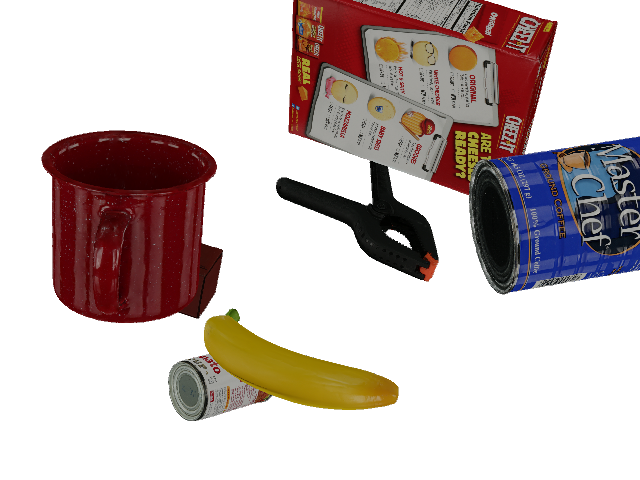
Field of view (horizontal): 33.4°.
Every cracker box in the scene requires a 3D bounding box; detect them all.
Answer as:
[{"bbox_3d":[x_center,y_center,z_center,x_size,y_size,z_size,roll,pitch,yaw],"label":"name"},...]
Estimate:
[{"bbox_3d":[0.082,-0.140,0.930,0.214,0.164,0.072,20,49,14],"label":"cracker box"}]

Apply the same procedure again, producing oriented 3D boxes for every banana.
[{"bbox_3d":[-0.032,0.093,0.833,0.069,0.037,0.198,-28,36,-36],"label":"banana"}]

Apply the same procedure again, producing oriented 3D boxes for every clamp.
[{"bbox_3d":[0.056,-0.028,1.261,0.164,0.036,0.210,-16,51,-29],"label":"clamp"}]

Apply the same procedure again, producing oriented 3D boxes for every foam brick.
[{"bbox_3d":[-0.140,0.030,1.012,0.078,0.051,0.053,19,33,7],"label":"foam brick"}]

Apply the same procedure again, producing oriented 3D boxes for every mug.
[{"bbox_3d":[-0.106,-0.002,0.579,0.093,0.081,0.117,4,25,-5],"label":"mug"}]

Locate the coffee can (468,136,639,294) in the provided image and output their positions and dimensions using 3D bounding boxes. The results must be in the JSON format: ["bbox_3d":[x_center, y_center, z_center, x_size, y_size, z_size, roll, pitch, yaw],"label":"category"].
[{"bbox_3d":[0.195,-0.021,0.805,0.140,0.103,0.103,-9,1,-8],"label":"coffee can"}]

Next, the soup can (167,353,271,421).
[{"bbox_3d":[-0.109,0.156,1.177,0.102,0.068,0.069,-9,6,-44],"label":"soup can"}]
